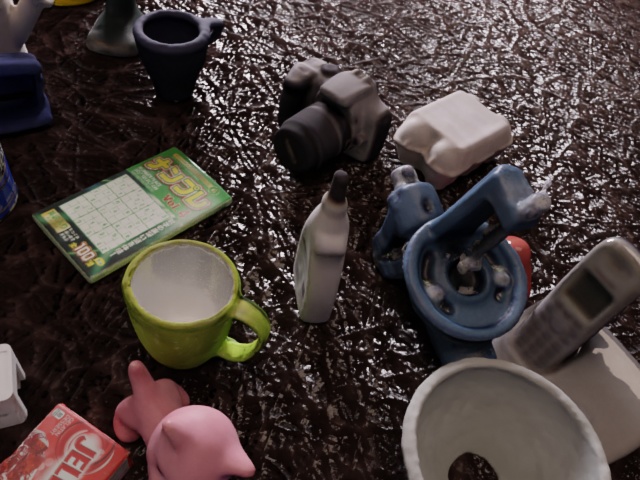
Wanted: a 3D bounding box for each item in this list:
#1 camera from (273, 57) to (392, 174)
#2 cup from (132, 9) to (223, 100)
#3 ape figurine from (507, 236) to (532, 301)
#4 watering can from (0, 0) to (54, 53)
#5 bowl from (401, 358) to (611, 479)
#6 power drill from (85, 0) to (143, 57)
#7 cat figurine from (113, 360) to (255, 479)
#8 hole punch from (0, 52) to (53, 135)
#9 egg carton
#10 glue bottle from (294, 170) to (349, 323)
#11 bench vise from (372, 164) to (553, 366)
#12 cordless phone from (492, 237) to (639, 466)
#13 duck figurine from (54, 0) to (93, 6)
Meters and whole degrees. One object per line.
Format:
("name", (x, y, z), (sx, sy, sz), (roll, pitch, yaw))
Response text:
("camera", (-0.001, -0.152, 0.698), (0.143, 0.101, 0.137), (37, 54, 18))
("cup", (-0.176, -0.233, 0.731), (0.118, 0.095, 0.091), (-30, 62, -31))
("ape figurine", (0.190, 0.031, 0.594), (0.078, 0.092, 0.076), (-18, 57, -24))
("watering can", (-0.405, -0.289, 0.664), (0.173, 0.194, 0.100), (-15, 56, -22))
("bowl", (0.140, 0.186, 0.467), (0.167, 0.075, 0.167), (6, 50, -7))
("power drill", (-0.269, -0.351, 0.734), (0.075, 0.208, 0.229), (7, 50, -6))
("cat figurine", (-0.105, 0.143, 0.423), (0.067, 0.118, 0.127), (-29, 62, -30))
("hole punch", (-0.373, -0.181, 0.650), (0.109, 0.091, 0.101), (-19, 57, -25))
("egg carton", (0.172, -0.131, 0.737), (0.151, 0.069, 0.107), (-30, 63, -31))
("glue bottle", (0.005, 0.002, 0.525), (0.037, 0.173, 0.078), (0, 51, -11))
("bench vise", (0.113, -0.003, 0.522), (0.122, 0.220, 0.207), (-27, 61, -29))
("cordless phone", (0.239, 0.097, 0.489), (0.094, 0.185, 0.147), (-21, 58, -26))
("duck figurine", (-0.369, -0.397, 0.831), (0.105, 0.086, 0.077), (-30, 62, -31))
